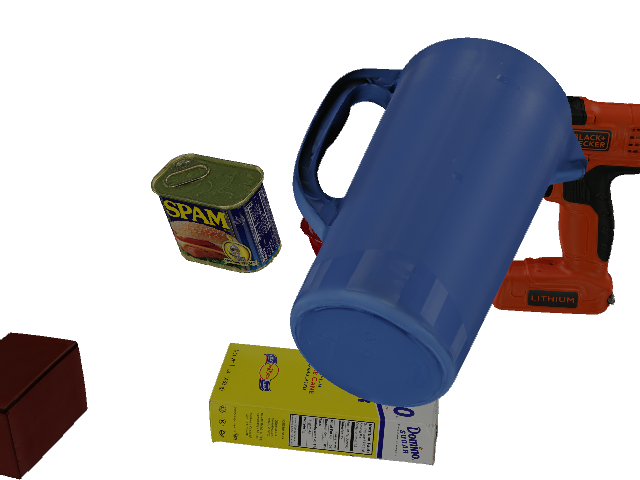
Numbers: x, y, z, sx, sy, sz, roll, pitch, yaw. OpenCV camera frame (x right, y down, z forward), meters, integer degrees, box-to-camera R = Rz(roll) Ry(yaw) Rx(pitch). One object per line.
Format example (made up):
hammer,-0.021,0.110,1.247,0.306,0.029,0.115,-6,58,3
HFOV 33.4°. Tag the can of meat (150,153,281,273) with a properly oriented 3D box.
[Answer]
can of meat,-0.090,-0.022,0.946,0.102,0.084,0.057,13,47,30

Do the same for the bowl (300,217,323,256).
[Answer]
bowl,0.059,0.010,1.104,0.162,0.055,0.162,2,19,-1

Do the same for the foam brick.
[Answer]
foam brick,-0.189,0.100,0.663,0.053,0.051,0.078,7,28,21

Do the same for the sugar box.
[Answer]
sugar box,0.006,0.128,0.852,0.176,0.048,0.093,2,26,5

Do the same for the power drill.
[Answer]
power drill,0.186,-0.031,0.894,0.184,0.188,0.057,4,29,5

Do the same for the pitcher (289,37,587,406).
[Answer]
pitcher,0.064,-0.018,0.712,0.149,0.145,0.242,-10,38,41
